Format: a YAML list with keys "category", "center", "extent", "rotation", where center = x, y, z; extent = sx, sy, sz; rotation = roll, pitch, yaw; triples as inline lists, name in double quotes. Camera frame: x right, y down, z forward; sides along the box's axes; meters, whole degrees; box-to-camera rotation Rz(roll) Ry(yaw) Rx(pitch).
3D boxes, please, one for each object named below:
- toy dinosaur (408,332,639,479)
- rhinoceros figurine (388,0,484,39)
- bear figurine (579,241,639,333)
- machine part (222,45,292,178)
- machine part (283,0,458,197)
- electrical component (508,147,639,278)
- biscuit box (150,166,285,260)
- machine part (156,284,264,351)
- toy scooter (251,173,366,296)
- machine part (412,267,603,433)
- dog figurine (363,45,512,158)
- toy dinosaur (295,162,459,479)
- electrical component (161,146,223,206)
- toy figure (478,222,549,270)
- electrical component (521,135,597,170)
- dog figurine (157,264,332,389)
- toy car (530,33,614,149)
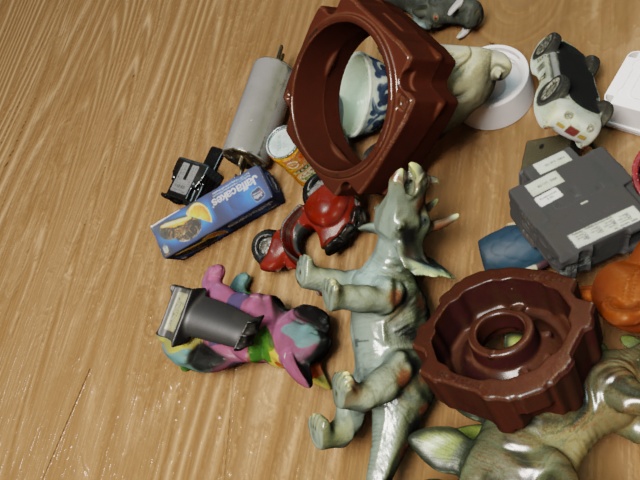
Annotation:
- category: "toy dinosaur"
  center: [0.196, 0.212, 0.514]
  extent: [0.471, 0.104, 0.199]
  rotation: [-37, 33, -16]
- category: "rhinoceros figurine"
  center: [0.163, -0.370, 0.812]
  extent: [0.191, 0.073, 0.112]
  rotation: [33, 85, 31]
- category: "bear figurine"
  center: [0.362, 0.029, 0.517]
  extent: [0.196, 0.120, 0.131]
  rotation: [5, 97, 8]
- category: "machine part"
  center: [-0.095, -0.201, 0.863]
  extent: [0.079, 0.079, 0.243]
  rotation: [9, 75, 27]
- category: "machine part"
  center: [0.049, -0.168, 0.644]
  extent: [0.201, 0.087, 0.201]
  rotation: [55, 137, 29]
- category: "electrical component"
  center: [0.274, -0.036, 0.578]
  extent: [0.115, 0.058, 0.134]
  rotation: [-23, 53, 4]
- category: "biscuit box"
  center: [-0.157, -0.039, 0.829]
  extent: [0.203, 0.062, 0.059]
  rotation: [-29, 78, 12]
- category: "machine part"
  center: [-0.138, 0.101, 0.665]
  extent: [0.139, 0.039, 0.084]
  rotation: [9, 70, 24]
- category: "toy scooter"
  center: [-0.002, -0.002, 0.742]
  extent: [0.184, 0.075, 0.135]
  rotation: [-44, 59, 7]
- category: "machine part"
  center: [0.184, 0.101, 0.535]
  extent: [0.179, 0.056, 0.179]
  rotation: [-23, 30, 14]
- category: "dog figurine"
  center: [0.147, -0.147, 0.691]
  extent: [0.173, 0.121, 0.190]
  rotation: [19, 111, 47]
- category: "toy dinosaur"
  center: [0.082, 0.122, 0.625]
  extent: [0.131, 0.192, 0.404]
  rotation: [165, 103, -67]
- category: "electrical component"
  center: [-0.202, -0.108, 0.893]
  extent: [0.075, 0.047, 0.119]
  rotation: [23, 83, 29]
- category: "toy figure"
  center: [0.266, 0.001, 0.626]
  extent: [0.155, 0.058, 0.064]
  rotation: [-15, 94, 15]
- category: "electrical component"
  center: [0.294, -0.093, 0.662]
  extent: [0.078, 0.045, 0.102]
  rotation: [-12, 59, 52]
- category: "dog figurine"
  center: [-0.088, 0.139, 0.710]
  extent: [0.219, 0.108, 0.191]
  rotation: [38, 88, 29]
- category: "toy car"
  center: [0.296, -0.185, 0.645]
  extent: [0.073, 0.056, 0.202]
  rotation: [26, 45, -8]
